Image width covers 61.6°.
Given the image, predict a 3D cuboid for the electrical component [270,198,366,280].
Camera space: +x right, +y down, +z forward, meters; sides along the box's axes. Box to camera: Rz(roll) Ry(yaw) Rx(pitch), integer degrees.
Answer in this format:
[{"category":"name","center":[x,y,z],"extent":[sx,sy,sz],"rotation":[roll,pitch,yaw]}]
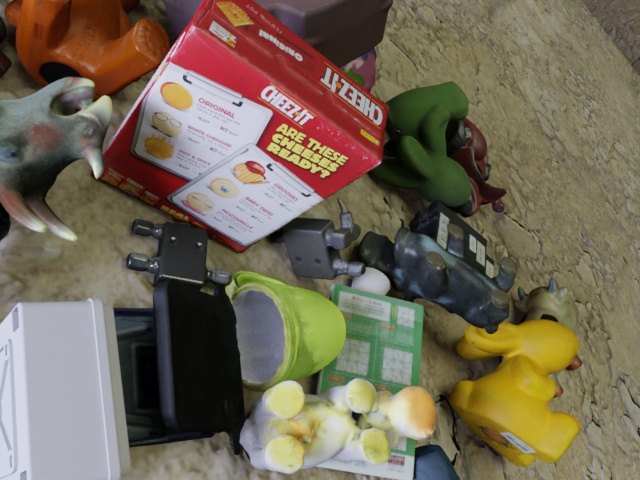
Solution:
[{"category":"electrical component","center":[-0.002,-0.001,0.568],"extent":[0.045,0.102,0.078],"rotation":[-49,127,-44]}]

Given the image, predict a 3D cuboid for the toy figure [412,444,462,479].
[{"category":"toy figure","center":[0.126,0.287,0.536],"extent":[0.057,0.064,0.154],"rotation":[40,32,-78]}]

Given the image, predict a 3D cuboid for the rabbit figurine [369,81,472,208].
[{"category":"rabbit figurine","center":[0.153,-0.125,0.756],"extent":[0.159,0.121,0.170],"rotation":[-10,71,-38]}]

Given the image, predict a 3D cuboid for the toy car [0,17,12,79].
[{"category":"toy car","center":[-0.340,-0.188,0.403],"extent":[0.202,0.053,0.089],"rotation":[31,45,-23]}]

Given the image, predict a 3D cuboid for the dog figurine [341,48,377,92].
[{"category":"dog figurine","center":[0.010,-0.211,0.692],"extent":[0.191,0.108,0.219],"rotation":[23,55,-32]}]

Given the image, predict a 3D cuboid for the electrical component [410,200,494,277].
[{"category":"electrical component","center":[0.181,0.030,0.737],"extent":[0.134,0.058,0.115],"rotation":[38,48,-20]}]

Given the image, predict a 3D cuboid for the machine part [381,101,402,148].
[{"category":"machine part","center":[0.026,-0.097,0.611],"extent":[0.039,0.139,0.084],"rotation":[57,11,25]}]

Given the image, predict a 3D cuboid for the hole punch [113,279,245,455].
[{"category":"hole punch","center":[-0.120,0.101,0.418],"extent":[0.115,0.092,0.142],"rotation":[40,33,-61]}]

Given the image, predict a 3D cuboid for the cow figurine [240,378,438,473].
[{"category":"cow figurine","center":[0.016,0.163,0.467],"extent":[0.167,0.098,0.068],"rotation":[5,63,-26]}]

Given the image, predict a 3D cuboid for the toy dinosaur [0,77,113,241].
[{"category":"toy dinosaur","center":[-0.330,-0.040,0.283],"extent":[0.405,0.131,0.192],"rotation":[-13,78,-37]}]

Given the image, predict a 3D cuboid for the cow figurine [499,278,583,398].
[{"category":"cow figurine","center":[0.322,0.138,0.785],"extent":[0.195,0.085,0.127],"rotation":[-23,88,-46]}]

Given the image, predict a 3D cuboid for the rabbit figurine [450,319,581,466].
[{"category":"rabbit figurine","center":[0.244,0.165,0.662],"extent":[0.162,0.121,0.173],"rotation":[34,70,20]}]

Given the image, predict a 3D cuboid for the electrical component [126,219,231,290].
[{"category":"electrical component","center":[-0.126,0.013,0.490],"extent":[0.094,0.021,0.063],"rotation":[14,55,-24]}]

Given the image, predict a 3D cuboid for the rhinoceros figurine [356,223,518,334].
[{"category":"rhinoceros figurine","center":[0.136,0.039,0.632],"extent":[0.190,0.112,0.073],"rotation":[26,53,6]}]

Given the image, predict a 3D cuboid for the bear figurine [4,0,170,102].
[{"category":"bear figurine","center":[-0.201,-0.228,0.498],"extent":[0.120,0.132,0.196],"rotation":[28,56,-33]}]

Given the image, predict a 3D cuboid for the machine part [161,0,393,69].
[{"category":"machine part","center":[-0.043,-0.251,0.559],"extent":[0.201,0.087,0.201],"rotation":[35,54,23]}]

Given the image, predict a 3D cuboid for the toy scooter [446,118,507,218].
[{"category":"toy scooter","center":[0.247,-0.108,0.867],"extent":[0.135,0.075,0.184],"rotation":[20,57,-32]}]
